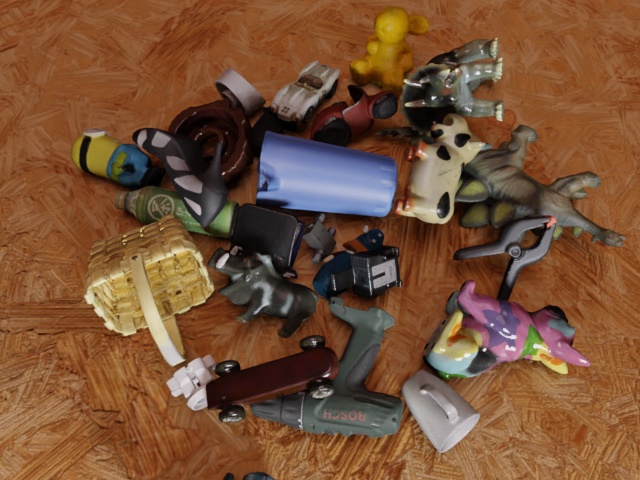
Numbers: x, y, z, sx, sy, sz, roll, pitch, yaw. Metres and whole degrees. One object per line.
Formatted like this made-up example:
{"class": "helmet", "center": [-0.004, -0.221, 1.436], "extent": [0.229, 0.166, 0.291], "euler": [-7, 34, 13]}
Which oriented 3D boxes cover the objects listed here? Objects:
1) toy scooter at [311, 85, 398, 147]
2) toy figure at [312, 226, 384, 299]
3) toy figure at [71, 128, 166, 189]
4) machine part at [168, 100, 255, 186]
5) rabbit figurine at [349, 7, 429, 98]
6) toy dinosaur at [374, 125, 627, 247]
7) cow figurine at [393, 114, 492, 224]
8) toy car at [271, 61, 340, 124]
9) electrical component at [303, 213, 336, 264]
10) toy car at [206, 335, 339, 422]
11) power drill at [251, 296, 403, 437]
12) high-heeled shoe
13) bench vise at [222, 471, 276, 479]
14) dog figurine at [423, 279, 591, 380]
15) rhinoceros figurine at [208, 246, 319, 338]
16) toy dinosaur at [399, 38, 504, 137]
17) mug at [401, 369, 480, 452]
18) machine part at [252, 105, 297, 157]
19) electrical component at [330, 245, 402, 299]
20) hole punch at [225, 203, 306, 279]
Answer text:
{"class": "toy scooter", "center": [0.056, -0.251, 1.056], "extent": [0.184, 0.075, 0.135], "euler": [-28, 42, 5]}
{"class": "toy figure", "center": [0.052, 0.035, 0.927], "extent": [0.154, 0.064, 0.058], "euler": [-43, 35, -23]}
{"class": "toy figure", "center": [-0.383, -0.146, 1.006], "extent": [0.180, 0.082, 0.089], "euler": [29, 69, 11]}
{"class": "machine part", "center": [-0.205, -0.176, 1.013], "extent": [0.179, 0.056, 0.179], "euler": [-5, 70, 15]}
{"class": "rabbit figurine", "center": [0.150, -0.396, 1.081], "extent": [0.122, 0.173, 0.162], "euler": [36, 73, 21]}
{"class": "toy dinosaur", "center": [0.321, -0.113, 0.978], "extent": [0.472, 0.105, 0.198], "euler": [38, 73, 24]}
{"class": "cow figurine", "center": [0.209, -0.122, 0.908], "extent": [0.127, 0.085, 0.195], "euler": [17, 82, -12]}
{"class": "toy car", "center": [-0.026, -0.296, 1.075], "extent": [0.074, 0.056, 0.202], "euler": [25, 48, 12]}
{"class": "electrical component", "center": [-0.002, -0.003, 0.940], "extent": [0.063, 0.021, 0.094], "euler": [51, 42, -21]}
{"class": "toy car", "center": [-0.069, 0.205, 0.789], "extent": [0.202, 0.053, 0.089], "euler": [-19, 57, 6]}
{"class": "power drill", "center": [0.022, 0.195, 0.834], "extent": [0.232, 0.085, 0.207], "euler": [10, 59, 14]}
{"class": "high-heeled shoe", "center": [-0.254, -0.113, 0.941], "extent": [0.249, 0.086, 0.145], "euler": [14, 93, 34]}
{"class": "bench vise", "center": [-0.154, 0.401, 0.698], "extent": [0.241, 0.128, 0.224], "euler": [22, 56, -9]}
{"class": "dog figurine", "center": [0.293, 0.165, 0.837], "extent": [0.219, 0.108, 0.191], "euler": [28, 66, 10]}
{"class": "rhinoceros figurine", "center": [-0.096, 0.078, 0.869], "extent": [0.190, 0.073, 0.112], "euler": [26, 107, 7]}
{"class": "toy dinosaur", "center": [0.256, -0.315, 1.055], "extent": [0.192, 0.131, 0.405], "euler": [-1, 30, 13]}
{"class": "mug", "center": [0.169, 0.245, 0.800], "extent": [0.081, 0.109, 0.107], "euler": [-41, 54, -8]}
{"class": "machine part", "center": [-0.099, -0.221, 1.067], "extent": [0.084, 0.039, 0.139], "euler": [34, 67, 10]}
{"class": "electrical component", "center": [0.077, 0.055, 0.884], "extent": [0.119, 0.048, 0.074], "euler": [-13, 103, -36]}
{"class": "hole punch", "center": [-0.091, 0.001, 0.939], "extent": [0.142, 0.092, 0.115], "euler": [16, 95, 5]}
